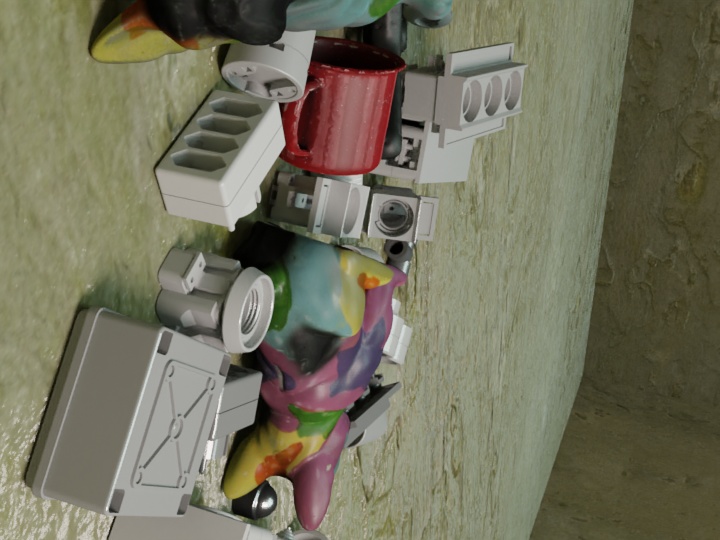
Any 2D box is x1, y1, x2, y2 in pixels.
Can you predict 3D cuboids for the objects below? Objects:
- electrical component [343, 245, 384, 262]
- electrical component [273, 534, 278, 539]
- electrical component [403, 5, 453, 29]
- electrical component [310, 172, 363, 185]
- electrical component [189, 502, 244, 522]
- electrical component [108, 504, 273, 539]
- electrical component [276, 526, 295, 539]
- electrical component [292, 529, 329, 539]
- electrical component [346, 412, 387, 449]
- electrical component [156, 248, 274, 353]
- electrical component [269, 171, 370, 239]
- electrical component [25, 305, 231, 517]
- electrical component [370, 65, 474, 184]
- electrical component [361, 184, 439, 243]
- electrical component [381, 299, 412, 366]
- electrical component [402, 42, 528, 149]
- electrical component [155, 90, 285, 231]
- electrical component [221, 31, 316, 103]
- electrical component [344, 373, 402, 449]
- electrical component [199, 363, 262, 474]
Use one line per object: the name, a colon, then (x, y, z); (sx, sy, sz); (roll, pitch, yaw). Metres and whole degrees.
electrical component: (0.000, 0.000, 0.998); (0.081, 0.043, 0.043); (3, 99, -72)
electrical component: (-0.098, 0.232, 0.851); (0.066, 0.048, 0.055); (33, 67, -59)
electrical component: (0.068, -0.264, 1.024); (0.048, 0.048, 0.062); (35, 62, -71)
electrical component: (-0.019, -0.089, 0.878); (0.043, 0.043, 0.081); (-50, 148, -55)
electrical component: (-0.113, 0.197, 0.771); (0.055, 0.055, 0.047); (67, 36, -61)
electrical component: (-0.125, 0.227, 0.695); (0.061, 0.089, 0.150); (53, 52, -67)
electrical component: (-0.078, 0.260, 0.905); (0.061, 0.062, 0.096); (68, 39, -61)
electrical component: (-0.066, 0.316, 0.998); (0.138, 0.052, 0.073); (-60, 155, -44)
electrical component: (0.000, 0.138, 1.091); (0.077, 0.044, 0.079); (11, 92, -72)
electrical component: (-0.093, 0.022, 0.707); (0.078, 0.057, 0.058); (78, 30, -52)
electrical component: (-0.032, -0.051, 0.830); (0.081, 0.064, 0.042); (-1, 104, -71)
electrical component: (-0.132, 0.086, 0.632); (0.109, 0.056, 0.108); (41, 63, -70)
electrical component: (0.065, -0.145, 1.070); (0.186, 0.060, 0.105); (-15, 116, -70)
electrical component: (0.030, -0.055, 1.014); (0.063, 0.081, 0.042); (-99, -163, -76)
electrical component: (0.019, 0.045, 1.071); (0.138, 0.052, 0.073); (47, 58, -69)
electrical component: (0.091, -0.157, 0.942); (0.121, 0.063, 0.078); (-25, 124, -54)
electrical component: (-0.085, -0.059, 0.691); (0.075, 0.047, 0.083); (83, 26, -47)
electrical component: (-0.058, -0.143, 0.705); (0.055, 0.055, 0.047); (53, 48, -67)
electrical component: (-0.021, 0.117, 0.968); (0.121, 0.079, 0.063); (-27, 98, -67)
electrical component: (-0.107, 0.105, 0.737); (0.066, 0.047, 0.076); (-8, 110, -71)
